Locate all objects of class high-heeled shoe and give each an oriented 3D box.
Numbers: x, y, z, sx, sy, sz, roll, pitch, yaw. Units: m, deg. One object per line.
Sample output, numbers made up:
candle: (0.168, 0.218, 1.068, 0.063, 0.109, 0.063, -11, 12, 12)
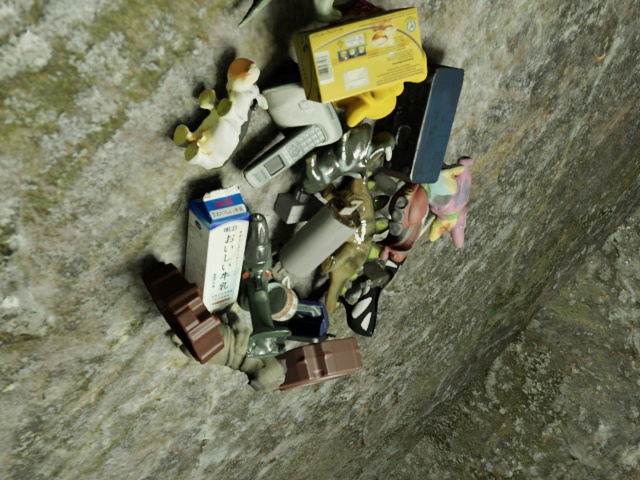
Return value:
high-heeled shoe: (0.158, 0.131, 1.341, 0.249, 0.145, 0.086, -34, 144, -16)

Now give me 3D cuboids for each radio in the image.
radio: (0.200, -0.225, 1.043, 0.131, 0.073, 0.229, -13, 118, -51)

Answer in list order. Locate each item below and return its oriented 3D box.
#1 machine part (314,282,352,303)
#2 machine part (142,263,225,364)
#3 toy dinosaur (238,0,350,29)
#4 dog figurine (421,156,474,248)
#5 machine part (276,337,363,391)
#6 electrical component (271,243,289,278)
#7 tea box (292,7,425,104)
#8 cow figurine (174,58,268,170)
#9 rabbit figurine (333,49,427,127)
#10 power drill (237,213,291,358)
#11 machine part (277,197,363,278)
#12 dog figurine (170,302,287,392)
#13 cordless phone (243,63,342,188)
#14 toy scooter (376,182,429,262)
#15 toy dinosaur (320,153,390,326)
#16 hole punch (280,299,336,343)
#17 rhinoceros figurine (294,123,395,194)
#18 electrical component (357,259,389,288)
machine part: (0.022, 0.126, 1.285, 0.139, 0.039, 0.084, -34, 148, -21)
machine part: (-0.227, 0.121, 0.899, 0.056, 0.180, 0.179, -34, 144, -24)
toy dinosaur: (0.066, -0.419, 0.733, 0.405, 0.131, 0.191, -24, 127, -23)
dog figurine: (0.281, -0.081, 1.226, 0.191, 0.109, 0.219, -30, 124, -47)
machine part: (-0.015, 0.300, 1.291, 0.201, 0.087, 0.201, -27, 159, 35)
electrical component: (-0.083, 0.049, 1.108, 0.063, 0.021, 0.093, -36, 145, -16)
tea box: (0.057, -0.264, 0.765, 0.170, 0.068, 0.098, -19, 115, -18)
cow figurine: (-0.131, -0.179, 0.790, 0.167, 0.068, 0.098, -50, 151, 10)
rabbit figurine: (0.096, -0.260, 0.922, 0.162, 0.122, 0.173, -39, 163, -8)
power drill: (-0.112, 0.094, 0.971, 0.086, 0.207, 0.231, -9, 144, -20)
machine part: (-0.002, -0.003, 1.015, 0.079, 0.079, 0.243, -1, 145, -47)
dog figurine: (-0.175, 0.222, 1.033, 0.172, 0.191, 0.121, -18, 135, -34)
cordless phone: (-0.065, -0.175, 0.857, 0.184, 0.089, 0.146, -40, 145, -3)
toy scooter: (0.164, -0.025, 1.107, 0.135, 0.075, 0.183, -31, 137, -51)
toy dinosaur: (0.059, 0.012, 1.151, 0.198, 0.105, 0.470, -8, 129, -43)
hole punch: (-0.039, 0.179, 1.201, 0.115, 0.142, 0.092, 37, 55, -76)
rhinoceros figurine: (0.047, -0.149, 0.966, 0.190, 0.073, 0.112, -29, 117, -10)
electrical component: (0.123, 0.072, 1.297, 0.102, 0.078, 0.045, -11, 132, -28)
